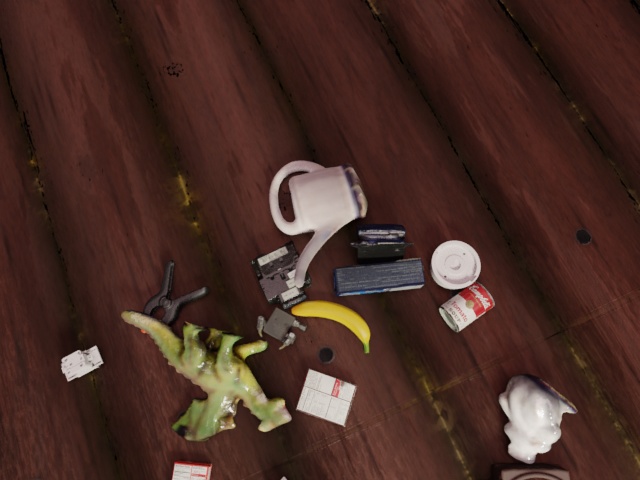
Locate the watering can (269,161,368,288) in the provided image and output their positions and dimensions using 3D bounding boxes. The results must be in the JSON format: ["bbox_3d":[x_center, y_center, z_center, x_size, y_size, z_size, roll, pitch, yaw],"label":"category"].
[{"bbox_3d":[0.004,-0.059,1.181,0.224,0.101,0.356,-14,54,-1],"label":"watering can"}]

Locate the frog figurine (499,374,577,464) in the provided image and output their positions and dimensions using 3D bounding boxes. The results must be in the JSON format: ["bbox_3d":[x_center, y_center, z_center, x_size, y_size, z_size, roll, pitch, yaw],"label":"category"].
[{"bbox_3d":[0.421,0.361,1.048,0.160,0.121,0.139,-50,45,-4],"label":"frog figurine"}]

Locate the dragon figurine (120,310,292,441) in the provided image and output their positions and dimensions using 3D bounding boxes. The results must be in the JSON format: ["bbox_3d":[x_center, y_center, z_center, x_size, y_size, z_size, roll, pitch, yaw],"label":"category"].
[{"bbox_3d":[-0.252,0.302,1.092,0.410,0.121,0.245,11,81,6],"label":"dragon figurine"}]
